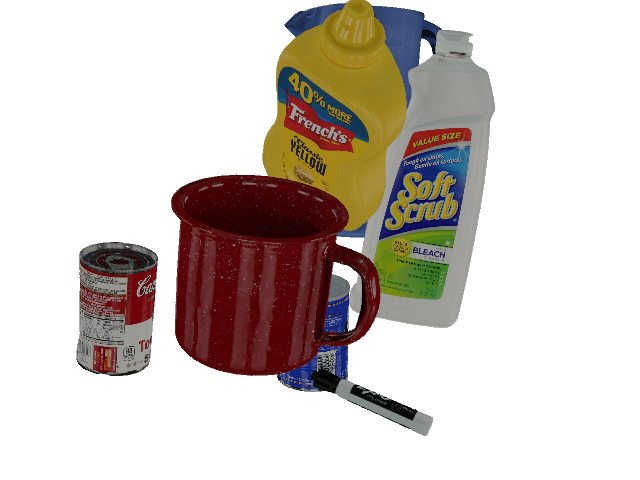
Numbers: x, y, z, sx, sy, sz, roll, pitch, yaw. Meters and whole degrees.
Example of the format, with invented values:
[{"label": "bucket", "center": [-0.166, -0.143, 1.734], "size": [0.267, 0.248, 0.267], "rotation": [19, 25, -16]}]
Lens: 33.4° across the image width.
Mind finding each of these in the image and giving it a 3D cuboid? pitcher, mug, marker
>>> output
[{"label": "pitcher", "center": [0.049, -0.129, 1.144], "size": [0.149, 0.243, 0.144], "rotation": [5, 8, 23]}, {"label": "mug", "center": [-0.024, 0.021, 0.566], "size": [0.117, 0.081, 0.093], "rotation": [14, 24, 16]}, {"label": "marker", "center": [0.046, 0.149, 0.991], "size": [0.121, 0.020, 0.020], "rotation": [22, 6, 16]}]

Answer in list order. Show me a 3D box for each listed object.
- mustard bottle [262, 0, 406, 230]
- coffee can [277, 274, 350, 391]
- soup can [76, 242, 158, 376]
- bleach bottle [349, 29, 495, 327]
[{"label": "mustard bottle", "center": [0.012, -0.091, 0.733], "size": [0.058, 0.096, 0.192], "rotation": [-41, -19, -29]}, {"label": "coffee can", "center": [-0.011, 0.127, 1.503], "size": [0.103, 0.140, 0.103], "rotation": [0, 19, 0]}, {"label": "soup can", "center": [-0.182, 0.061, 0.947], "size": [0.068, 0.102, 0.068], "rotation": [6, 19, -2]}, {"label": "bleach bottle", "center": [0.090, -0.055, 0.922], "size": [0.102, 0.251, 0.068], "rotation": [10, 17, 11]}]
